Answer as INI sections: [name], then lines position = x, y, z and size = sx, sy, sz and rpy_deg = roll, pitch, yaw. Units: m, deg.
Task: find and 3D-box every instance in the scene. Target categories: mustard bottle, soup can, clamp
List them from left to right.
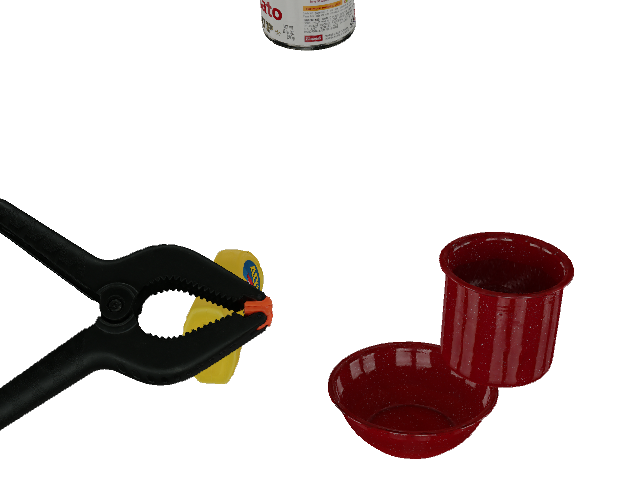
[clamp]
position = -0.138, 0.039, 0.703
size = 0.210, 0.164, 0.036
rpy_deg = -7, -20, -4
[mustard bottle]
position = -0.099, 0.065, 1.158
size = 0.058, 0.096, 0.191
rpy_deg = 1, 29, 8
[soup can]
position = -0.009, -0.189, 0.720
size = 0.068, 0.102, 0.068
rpy_deg = -1, 40, 1

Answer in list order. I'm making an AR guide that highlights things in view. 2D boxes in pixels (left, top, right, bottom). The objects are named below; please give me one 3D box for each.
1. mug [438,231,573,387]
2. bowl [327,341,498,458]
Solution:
[mug]
position = 0.124, 0.045, 0.770
size = 0.093, 0.081, 0.117
rpy_deg = -10, 30, -19
[bowl]
position = 0.088, 0.160, 1.024
size = 0.162, 0.055, 0.162
rpy_deg = -1, 26, 0
